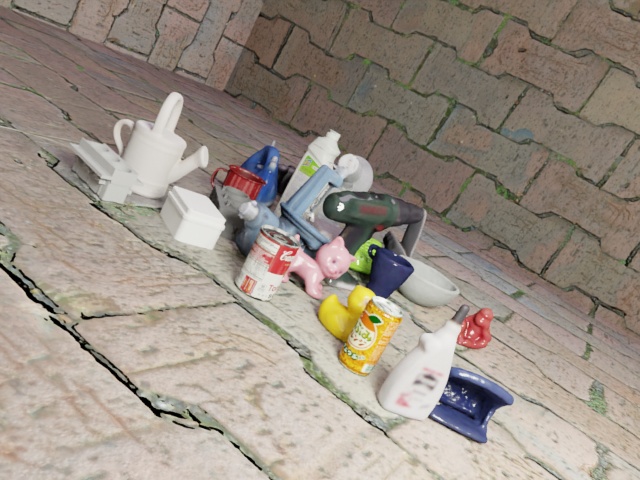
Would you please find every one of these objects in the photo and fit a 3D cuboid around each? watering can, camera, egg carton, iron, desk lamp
[{"bbox_3d":[-0.294,-0.181,1.070,0.173,0.194,0.100,22,15,-26],"label":"watering can"},{"bbox_3d":[-0.077,-0.163,1.645,0.143,0.101,0.137,28,13,-3],"label":"camera"},{"bbox_3d":[0.012,0.005,1.272,0.107,0.069,0.150,22,15,-25],"label":"egg carton"},{"bbox_3d":[-0.140,-0.175,1.474,0.119,0.141,0.258,24,14,-17],"label":"iron"},{"bbox_3d":[0.055,-0.137,1.573,0.118,0.213,0.203,31,13,9],"label":"desk lamp"}]

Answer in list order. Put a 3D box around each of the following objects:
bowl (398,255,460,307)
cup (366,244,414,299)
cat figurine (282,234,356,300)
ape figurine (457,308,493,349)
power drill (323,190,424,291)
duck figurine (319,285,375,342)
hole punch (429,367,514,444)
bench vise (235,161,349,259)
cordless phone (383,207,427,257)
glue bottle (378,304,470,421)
[{"bbox_3d":[0.234,0.107,1.332,0.167,0.074,0.167,27,13,-7],"label":"bowl"},{"bbox_3d":[0.130,0.070,1.214,0.117,0.095,0.092,38,16,36],"label":"cup"},{"bbox_3d":[-0.002,0.036,1.023,0.128,0.117,0.067,27,13,-8],"label":"cat figurine"},{"bbox_3d":[0.331,0.183,1.209,0.077,0.092,0.076,33,14,18],"label":"ape figurine"},{"bbox_3d":[0.084,-0.004,1.149,0.230,0.208,0.075,18,17,-38],"label":"power drill"},{"bbox_3d":[0.053,0.113,0.920,0.104,0.086,0.078,37,16,31],"label":"duck figurine"},{"bbox_3d":[0.208,0.219,0.828,0.109,0.091,0.101,27,13,-5],"label":"hole punch"},{"bbox_3d":[-0.038,-0.046,1.033,0.121,0.219,0.208,35,15,27],"label":"bench vise"},{"bbox_3d":[0.223,-0.005,1.486,0.094,0.185,0.147,25,14,-13],"label":"cordless phone"},{"bbox_3d":[0.148,0.157,0.758,0.078,0.173,0.037,22,15,-25],"label":"glue bottle"}]
